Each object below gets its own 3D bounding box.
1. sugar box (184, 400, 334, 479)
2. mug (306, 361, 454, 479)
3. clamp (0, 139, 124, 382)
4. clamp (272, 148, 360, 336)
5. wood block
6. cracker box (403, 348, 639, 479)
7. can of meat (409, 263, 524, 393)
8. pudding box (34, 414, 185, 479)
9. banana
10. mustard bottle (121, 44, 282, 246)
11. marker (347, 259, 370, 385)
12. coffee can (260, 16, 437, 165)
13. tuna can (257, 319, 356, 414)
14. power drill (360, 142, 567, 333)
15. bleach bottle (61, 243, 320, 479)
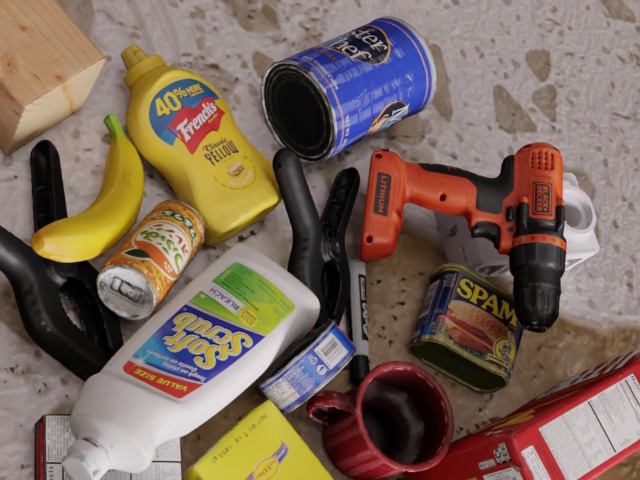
[{"bbox_3d":[-0.023,0.227,0.860,0.176,0.048,0.093,49,55,2],"label":"sugar box"},{"bbox_3d":[0.043,0.155,0.904,0.117,0.082,0.093,19,60,-19],"label":"mug"},{"bbox_3d":[-0.219,0.023,0.829,0.210,0.036,0.164,64,27,2],"label":"clamp"},{"bbox_3d":[-0.006,0.001,0.949,0.120,0.039,0.171,20,66,-47],"label":"clamp"},{"bbox_3d":[-0.288,-0.188,0.889,0.206,0.091,0.090,48,55,0],"label":"wood block"},{"bbox_3d":[0.202,0.171,0.930,0.213,0.164,0.072,-21,80,-33],"label":"cracker box"},{"bbox_3d":[0.141,0.085,1.004,0.102,0.058,0.084,29,60,-12],"label":"can of meat"},{"bbox_3d":[-0.160,0.181,0.815,0.113,0.039,0.090,5,65,-23],"label":"pudding box"},{"bbox_3d":[-0.181,-0.029,0.872,0.069,0.037,0.197,42,29,-20],"label":"banana"},{"bbox_3d":[-0.116,-0.094,0.953,0.096,0.058,0.191,-33,85,-35],"label":"mustard bottle"},{"bbox_3d":[0.035,0.076,0.975,0.020,0.020,0.121,9,64,-24],"label":"marker"},{"bbox_3d":[0.028,-0.145,1.024,0.140,0.103,0.103,-30,83,-34],"label":"coffee can"},{"bbox_3d":[-0.011,0.107,0.897,0.034,0.086,0.086,49,55,-1],"label":"tuna can"},{"bbox_3d":[0.132,-0.009,0.979,0.187,0.057,0.184,6,64,1],"label":"power drill"},{"bbox_3d":[-0.103,0.104,0.832,0.102,0.068,0.250,38,43,5],"label":"bleach bottle"}]
